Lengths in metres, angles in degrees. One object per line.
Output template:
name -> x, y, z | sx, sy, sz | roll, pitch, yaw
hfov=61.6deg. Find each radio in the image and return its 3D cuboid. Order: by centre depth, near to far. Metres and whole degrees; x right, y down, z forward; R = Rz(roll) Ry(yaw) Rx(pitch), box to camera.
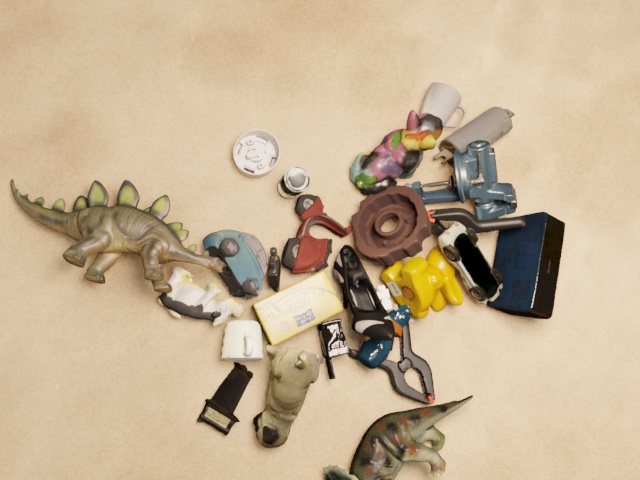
radio -> 0.463, 0.058, 1.215 | 0.073, 0.131, 0.229 | 23, 74, -28

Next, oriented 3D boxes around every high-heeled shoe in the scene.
high-heeled shoe -> 0.094, 0.101, 1.089 | 0.086, 0.249, 0.145 | -2, 103, -24

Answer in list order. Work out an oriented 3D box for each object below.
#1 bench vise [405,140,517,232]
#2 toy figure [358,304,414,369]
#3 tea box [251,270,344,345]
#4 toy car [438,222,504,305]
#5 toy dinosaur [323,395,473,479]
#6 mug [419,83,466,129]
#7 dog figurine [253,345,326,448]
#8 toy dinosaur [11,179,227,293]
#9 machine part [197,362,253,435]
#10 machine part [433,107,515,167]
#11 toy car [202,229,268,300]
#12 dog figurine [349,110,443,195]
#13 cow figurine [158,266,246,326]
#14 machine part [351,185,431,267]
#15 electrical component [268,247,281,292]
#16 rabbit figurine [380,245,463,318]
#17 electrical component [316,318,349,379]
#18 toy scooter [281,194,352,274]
bench vise -> 0.314, -0.112, 1.216 | 0.241, 0.223, 0.129 | -6, 42, 20
toy figure -> 0.138, 0.198, 1.136 | 0.154, 0.058, 0.064 | -51, 132, -21
tea box -> -0.049, 0.143, 1.132 | 0.170, 0.068, 0.098 | -26, 85, -16
toy car -> 0.330, 0.052, 1.169 | 0.073, 0.056, 0.201 | -41, 108, -14
toy dinosaur -> 0.141, 0.440, 1.098 | 0.192, 0.131, 0.405 | 38, 69, -3
mug -> 0.287, -0.301, 1.281 | 0.109, 0.081, 0.107 | 30, 87, -9
dog figurine -> -0.066, 0.312, 1.050 | 0.121, 0.172, 0.190 | 12, 71, 2
toy dinosaur -> -0.410, -0.017, 1.056 | 0.472, 0.105, 0.198 | 14, 58, -1
machine part -> -0.184, 0.318, 1.090 | 0.084, 0.039, 0.139 | 26, 78, 3
machine part -> 0.373, -0.247, 1.284 | 0.243, 0.079, 0.079 | -33, 88, -16
toy car -> -0.161, 0.039, 1.113 | 0.103, 0.109, 0.161 | -38, 98, -33
dog figurine -> 0.169, -0.191, 1.161 | 0.191, 0.219, 0.108 | -31, 84, -16
cow figurine -> -0.241, 0.131, 1.095 | 0.167, 0.068, 0.098 | 30, 81, -1
machine part -> 0.154, -0.031, 1.159 | 0.179, 0.056, 0.179 | -13, 59, 23
electrical component -> -0.096, 0.064, 1.139 | 0.021, 0.093, 0.063 | -2, 44, 3
rabbit figurine -> 0.248, 0.082, 1.185 | 0.173, 0.122, 0.162 | -39, 93, -34
electrical component -> 0.030, 0.228, 1.128 | 0.048, 0.075, 0.119 | -12, 76, -12
toy scooter -> -0.002, -0.004, 1.167 | 0.135, 0.075, 0.184 | 18, 73, -12
